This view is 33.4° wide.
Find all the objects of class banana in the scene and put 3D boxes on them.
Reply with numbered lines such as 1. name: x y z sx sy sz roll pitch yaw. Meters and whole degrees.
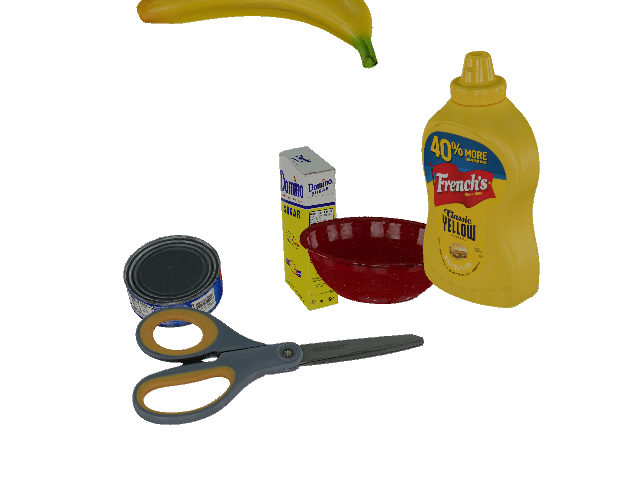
1. banana: -0.042 -0.181 0.817 0.198 0.069 0.037 13 -40 16

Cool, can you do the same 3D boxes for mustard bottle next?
1. mustard bottle: 0.121 -0.049 0.812 0.058 0.192 0.096 -24 31 -36

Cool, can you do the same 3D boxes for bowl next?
1. bowl: 0.058 0.024 1.087 0.162 0.055 0.162 1 17 -1

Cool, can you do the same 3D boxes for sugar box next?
1. sugar box: -0.015 -0.015 1.283 0.048 0.176 0.093 -13 25 -18

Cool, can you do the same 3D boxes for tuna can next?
1. tuna can: -0.129 0.036 0.947 0.086 0.034 0.086 -2 43 2

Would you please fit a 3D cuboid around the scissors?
1. scissors: -0.038 0.067 0.732 0.201 0.096 0.016 -19 -34 -20
